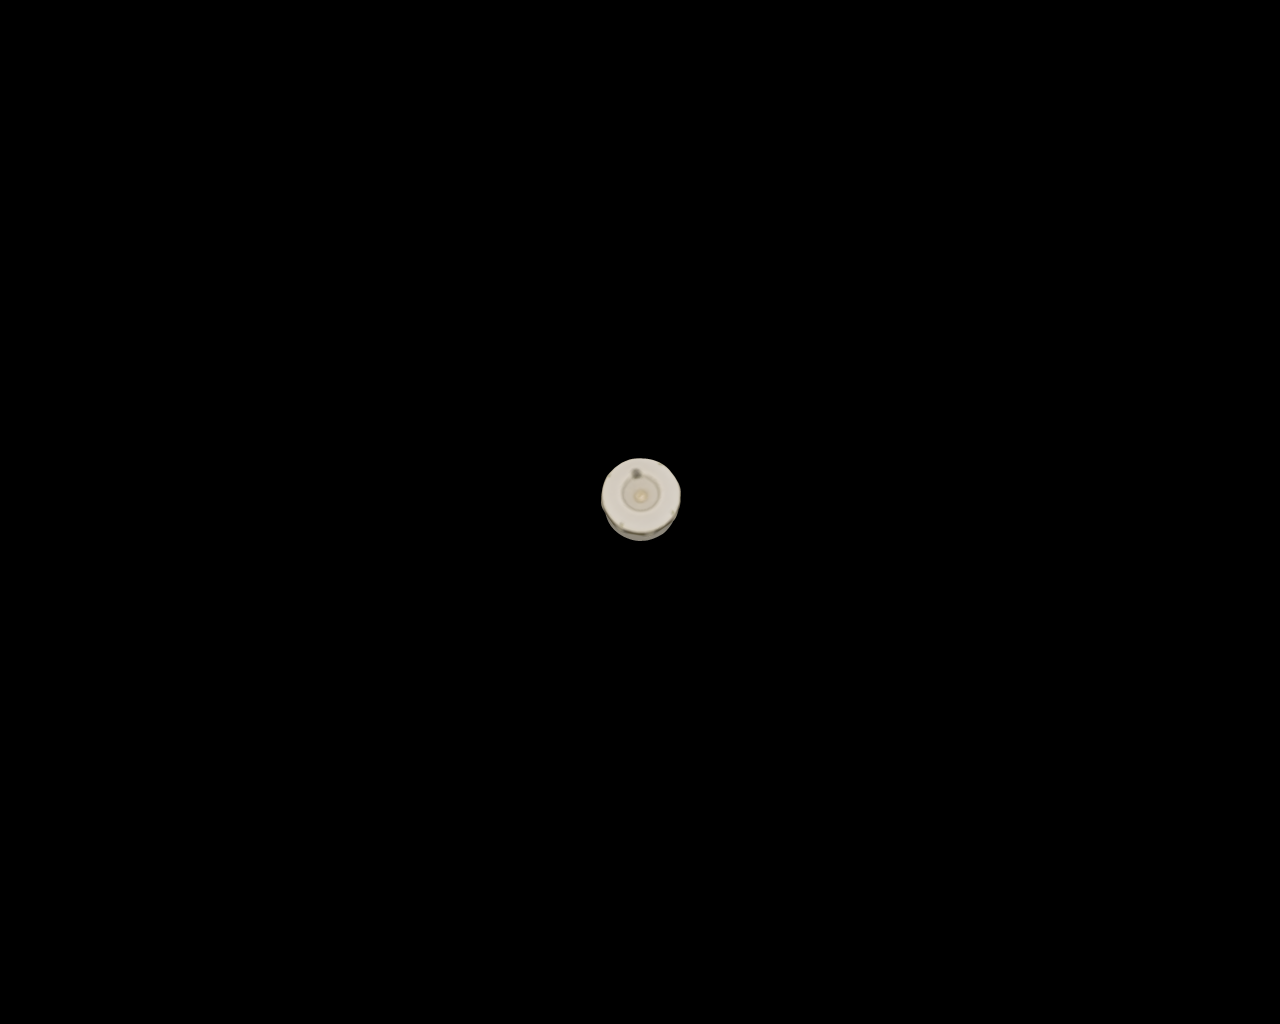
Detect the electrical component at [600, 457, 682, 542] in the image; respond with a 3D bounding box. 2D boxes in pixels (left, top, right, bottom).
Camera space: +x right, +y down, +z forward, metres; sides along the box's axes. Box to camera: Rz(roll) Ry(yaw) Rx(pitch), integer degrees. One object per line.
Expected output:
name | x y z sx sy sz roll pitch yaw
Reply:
electrical component | 0.001 -0.003 0.650 0.048 0.048 0.062 0 -16 0
